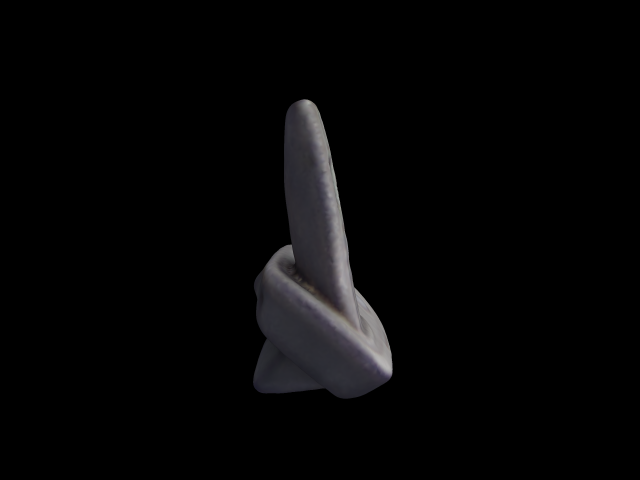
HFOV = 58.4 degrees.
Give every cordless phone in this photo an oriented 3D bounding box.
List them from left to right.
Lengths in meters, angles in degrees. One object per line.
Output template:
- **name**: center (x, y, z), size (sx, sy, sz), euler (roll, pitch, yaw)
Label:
- **cordless phone**: center (0.004, 0.001, 0.400), size (0.094, 0.185, 0.147), euler (0, 7, 0)
